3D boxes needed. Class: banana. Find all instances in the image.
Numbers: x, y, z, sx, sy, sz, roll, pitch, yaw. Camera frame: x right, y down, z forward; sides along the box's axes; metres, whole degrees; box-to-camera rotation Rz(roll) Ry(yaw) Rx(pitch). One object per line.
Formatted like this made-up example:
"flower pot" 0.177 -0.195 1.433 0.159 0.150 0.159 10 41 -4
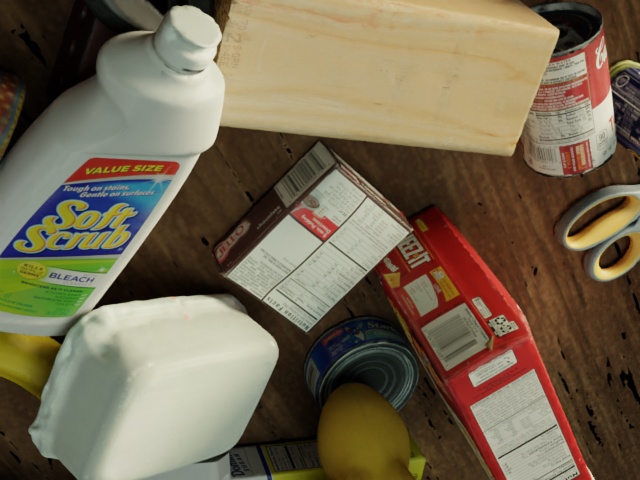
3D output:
"banana" -0.212 0.082 0.696 0.037 0.069 0.197 -28 137 29

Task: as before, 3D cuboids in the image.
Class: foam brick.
"foam brick" -0.122 -0.105 0.625 0.051 0.053 0.078 12 115 -28

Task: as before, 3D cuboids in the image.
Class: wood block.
"wood block" 0.025 -0.117 0.652 0.205 0.091 0.090 4 120 -24

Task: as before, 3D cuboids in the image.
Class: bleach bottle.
"bleach bottle" -0.133 -0.037 0.596 0.102 0.068 0.251 13 139 -30

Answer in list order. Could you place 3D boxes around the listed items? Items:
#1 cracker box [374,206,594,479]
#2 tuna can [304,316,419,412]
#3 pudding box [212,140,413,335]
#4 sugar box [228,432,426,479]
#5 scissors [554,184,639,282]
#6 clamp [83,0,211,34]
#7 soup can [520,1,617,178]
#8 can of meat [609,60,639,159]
"cracker box" 0.123 0.103 0.784 0.072 0.164 0.213 -30 126 1
"tuna can" 0.033 0.104 0.829 0.086 0.034 0.086 -10 124 -16
"pudding box" -0.005 0.001 0.747 0.113 0.039 0.090 -44 126 11
"sugar box" -0.008 0.210 0.873 0.176 0.048 0.093 -4 121 -21
"scissors" 0.281 -0.031 0.854 0.201 0.016 0.096 -24 128 -6
"clamp" -0.112 -0.168 0.554 0.120 0.039 0.171 -23 105 -25
"soup can" 0.164 -0.102 0.731 0.068 0.068 0.102 -24 127 -6
"can of meat" 0.259 -0.082 0.771 0.102 0.084 0.057 9 117 -27
